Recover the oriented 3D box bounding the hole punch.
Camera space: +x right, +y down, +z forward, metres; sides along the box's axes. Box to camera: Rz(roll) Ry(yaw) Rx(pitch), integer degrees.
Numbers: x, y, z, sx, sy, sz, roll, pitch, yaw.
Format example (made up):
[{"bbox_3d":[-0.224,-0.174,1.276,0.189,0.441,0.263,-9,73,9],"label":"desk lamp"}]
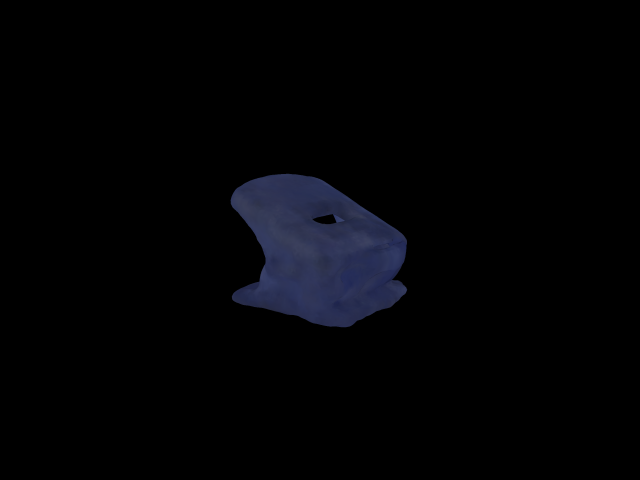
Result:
[{"bbox_3d":[0.004,0.001,0.400,0.100,0.091,0.109,8,14,35],"label":"hole punch"}]
